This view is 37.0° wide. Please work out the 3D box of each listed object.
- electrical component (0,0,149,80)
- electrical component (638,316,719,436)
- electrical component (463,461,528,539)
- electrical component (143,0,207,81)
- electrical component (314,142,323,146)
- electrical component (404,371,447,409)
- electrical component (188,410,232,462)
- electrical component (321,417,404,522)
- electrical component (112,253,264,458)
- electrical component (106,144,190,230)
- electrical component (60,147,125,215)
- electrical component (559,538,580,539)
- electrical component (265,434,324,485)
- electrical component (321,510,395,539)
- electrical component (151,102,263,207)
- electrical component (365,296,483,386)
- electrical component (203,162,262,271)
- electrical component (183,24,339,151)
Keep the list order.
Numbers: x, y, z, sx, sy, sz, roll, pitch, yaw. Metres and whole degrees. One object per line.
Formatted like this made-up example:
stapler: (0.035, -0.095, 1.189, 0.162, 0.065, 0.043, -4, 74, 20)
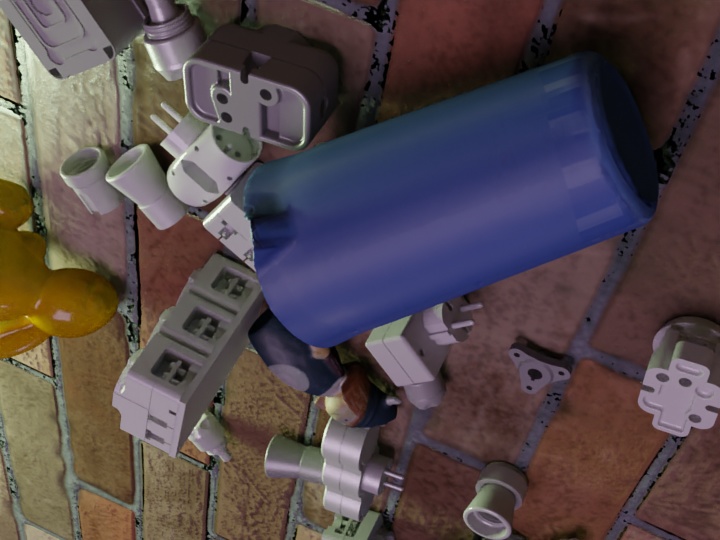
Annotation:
electrical component: (-0.209, -0.201, 0.758, 0.078, 0.057, 0.113, -10, 125, 38)
electrical component: (0.232, 0.070, 0.758, 0.058, 0.057, 0.078, 17, 138, 17)
electrical component: (0.122, 0.206, 0.964, 0.045, 0.055, 0.045, 17, 138, 16)
electrical component: (-0.132, -0.168, 0.754, 0.043, 0.043, 0.062, 3, 131, 29)
electrical component: (-0.025, -0.060, 0.799, 0.040, 0.040, 0.078, 14, 137, 20)
electrical component: (0.050, 0.086, 0.904, 0.035, 0.035, 0.061, 1, 129, 31)
electrical component: (-0.155, 0.176, 1.122, 0.035, 0.035, 0.061, -9, 128, 38)
electrical component: (0.007, 0.191, 1.022, 0.074, 0.052, 0.138, 17, 138, 16)
electrical component: (-0.144, 0.068, 0.917, 0.062, 0.150, 0.089, 26, 139, 5)
electrical component: (-0.171, -0.065, 0.885, 0.044, 0.044, 0.065, -12, 128, 39)
electrical component: (-0.225, -0.075, 0.910, 0.040, 0.040, 0.046, 4, 139, 29)
electrical component: (0.190, 0.270, 0.995, 0.043, 0.043, 0.062, 25, 139, 8)
electrical component: (-0.057, 0.191, 1.072, 0.065, 0.044, 0.044, 9, 135, 18)
electrical component: (0.001, 0.294, 1.131, 0.056, 0.050, 0.089, 11, 136, 23)
electrical component: (-0.125, -0.096, 0.822, 0.079, 0.043, 0.077, 42, 139, -12)
electrical component: (0.059, 0.039, 0.813, 0.076, 0.083, 0.047, -15, 121, 41)
electrical component: (-0.067, -0.034, 0.843, 0.089, 0.050, 0.056, 41, 139, -11)
electrical component: (-0.065, -0.129, 0.739, 0.095, 0.059, 0.053, 19, 138, 14)
